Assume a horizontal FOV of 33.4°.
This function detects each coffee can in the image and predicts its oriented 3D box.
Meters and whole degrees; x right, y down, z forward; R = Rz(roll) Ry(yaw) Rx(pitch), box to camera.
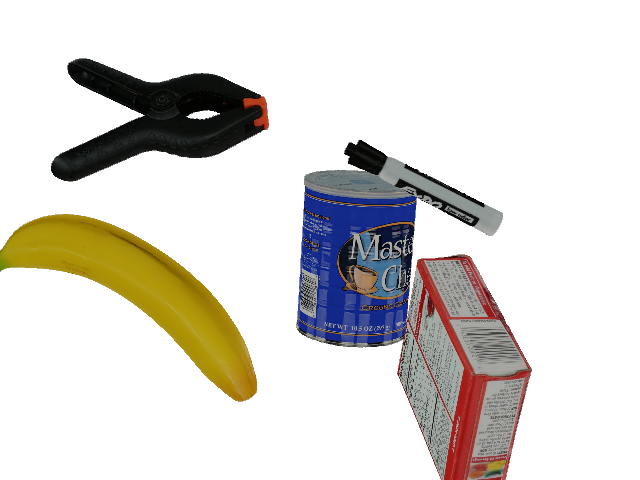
[{"bbox_3d":[0.032,0.014,0.964,0.103,0.140,0.103,3,13,-1],"label":"coffee can"}]

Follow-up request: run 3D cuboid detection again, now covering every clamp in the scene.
[{"bbox_3d":[-0.130,-0.106,0.849,0.171,0.120,0.039,-7,-30,-7],"label":"clamp"}]

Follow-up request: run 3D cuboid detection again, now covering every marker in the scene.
[{"bbox_3d":[0.072,-0.038,0.752,0.121,0.020,0.020,27,-3,-6],"label":"marker"}]

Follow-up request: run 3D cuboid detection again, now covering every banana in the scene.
[{"bbox_3d":[-0.120,0.032,0.679,0.198,0.070,0.037,26,27,6],"label":"banana"}]

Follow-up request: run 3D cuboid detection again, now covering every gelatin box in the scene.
[{"bbox_3d":[0.064,0.061,0.493,0.030,0.073,0.089,-2,34,-12],"label":"gelatin box"}]
